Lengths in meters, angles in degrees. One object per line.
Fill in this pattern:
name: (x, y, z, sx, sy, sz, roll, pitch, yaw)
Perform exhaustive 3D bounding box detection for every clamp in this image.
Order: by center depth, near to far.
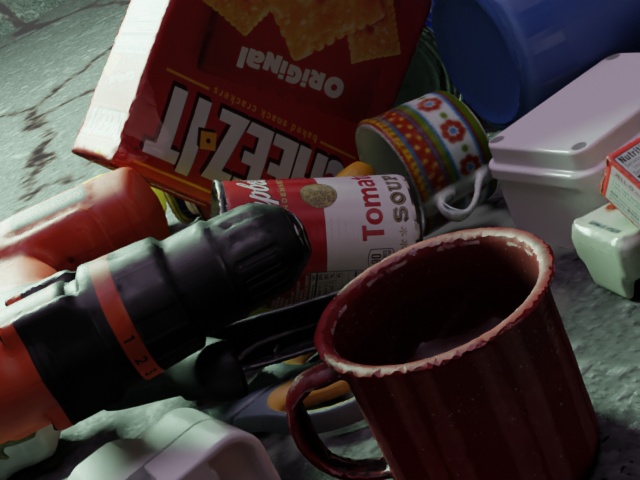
clamp: (-0.059, 0.057, 0.501, 0.172, 0.039, 0.120, -19, -6, 33)

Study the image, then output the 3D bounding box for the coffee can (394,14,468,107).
coffee can: (0.084, -0.147, 0.788, 0.103, 0.103, 0.140, -7, 29, 37)

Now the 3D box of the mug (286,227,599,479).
mug: (0.045, 0.058, 0.405, 0.117, 0.081, 0.093, -22, 23, 6)

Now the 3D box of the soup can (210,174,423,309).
soup can: (-0.004, 0.001, 0.558, 0.102, 0.068, 0.068, -3, 20, -10)

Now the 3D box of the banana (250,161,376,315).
banana: (-0.046, 0.022, 0.600, 0.197, 0.069, 0.037, -23, 7, -13)

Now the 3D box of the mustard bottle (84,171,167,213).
mustard bottle: (-0.151, 0.008, 0.748, 0.096, 0.058, 0.192, -27, 22, -1)

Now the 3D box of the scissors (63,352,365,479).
scissors: (-0.047, 0.081, 0.536, 0.202, 0.016, 0.096, -16, 23, 20)

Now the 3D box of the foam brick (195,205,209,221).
foam brick: (-0.055, -0.039, 0.727, 0.051, 0.078, 0.053, -17, 23, 22)

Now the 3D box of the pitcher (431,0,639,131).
pitcher: (0.193, -0.159, 0.666, 0.242, 0.149, 0.145, -28, 34, -14)

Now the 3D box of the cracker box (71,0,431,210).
cracker box: (-0.029, -0.119, 0.642, 0.072, 0.164, 0.214, 17, 85, 58)

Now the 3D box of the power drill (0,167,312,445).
power drill: (-0.102, 0.018, 0.484, 0.184, 0.057, 0.188, -25, 17, -4)

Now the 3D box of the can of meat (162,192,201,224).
can of meat: (-0.061, -0.061, 0.812, 0.084, 0.057, 0.102, -9, 27, 30)

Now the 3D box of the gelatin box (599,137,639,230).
gelatin box: (0.176, -0.018, 0.453, 0.073, 0.030, 0.089, -31, 57, -15)

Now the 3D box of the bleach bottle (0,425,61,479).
bleach bottle: (-0.231, 0.134, 0.552, 0.250, 0.068, 0.103, -27, 33, -15)
